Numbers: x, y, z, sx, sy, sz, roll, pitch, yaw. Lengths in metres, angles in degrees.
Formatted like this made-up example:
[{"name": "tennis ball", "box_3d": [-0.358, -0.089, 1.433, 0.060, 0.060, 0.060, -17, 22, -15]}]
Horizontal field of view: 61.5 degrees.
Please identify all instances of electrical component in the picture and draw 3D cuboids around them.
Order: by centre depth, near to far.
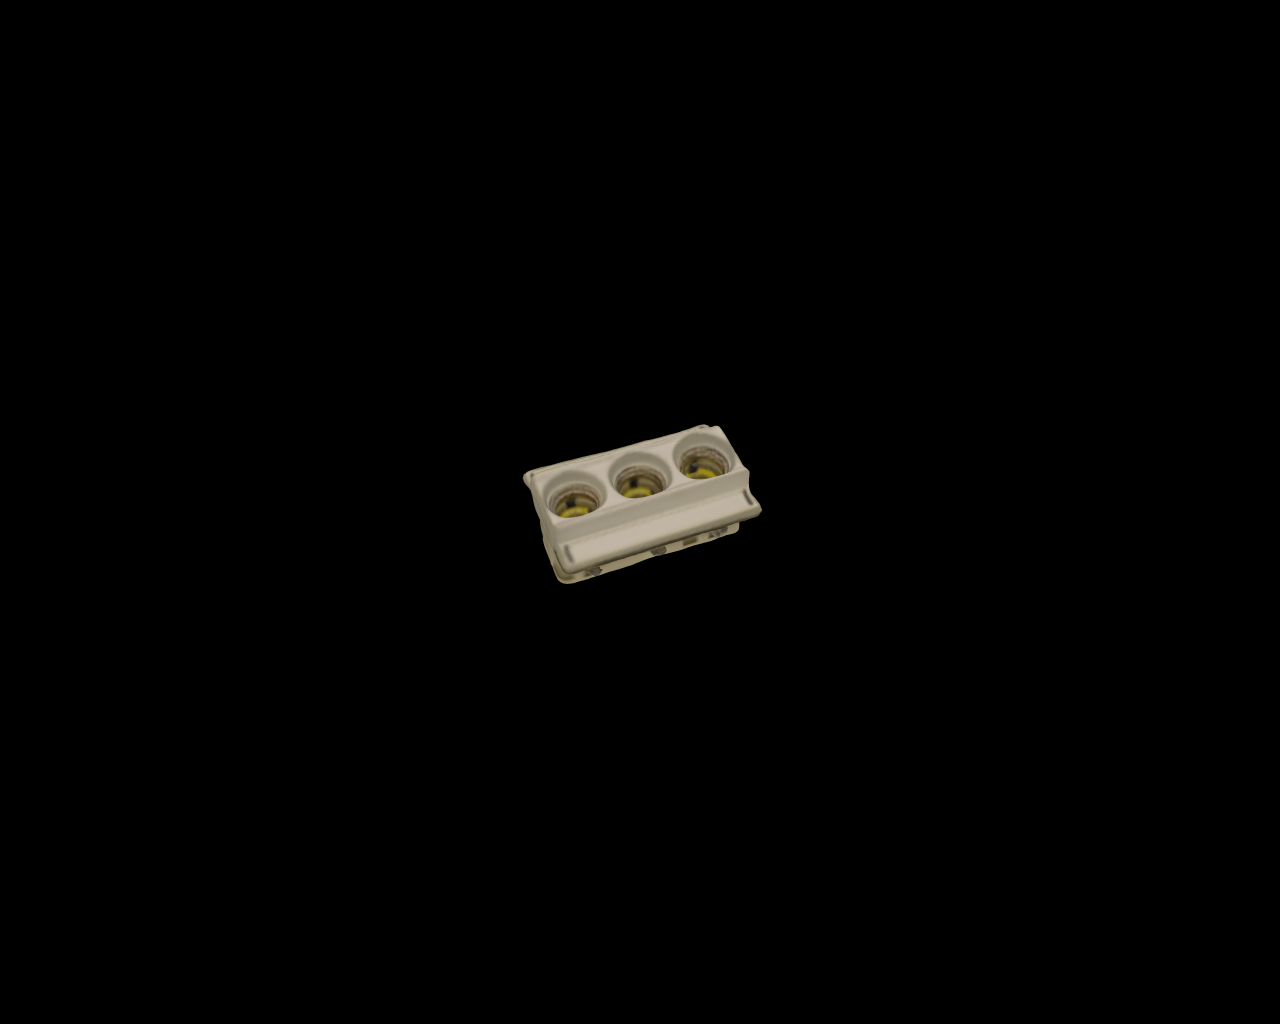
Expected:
[{"name": "electrical component", "box_3d": [0.001, -0.003, 0.650, 0.121, 0.079, 0.063, -17, -39, -14]}]
